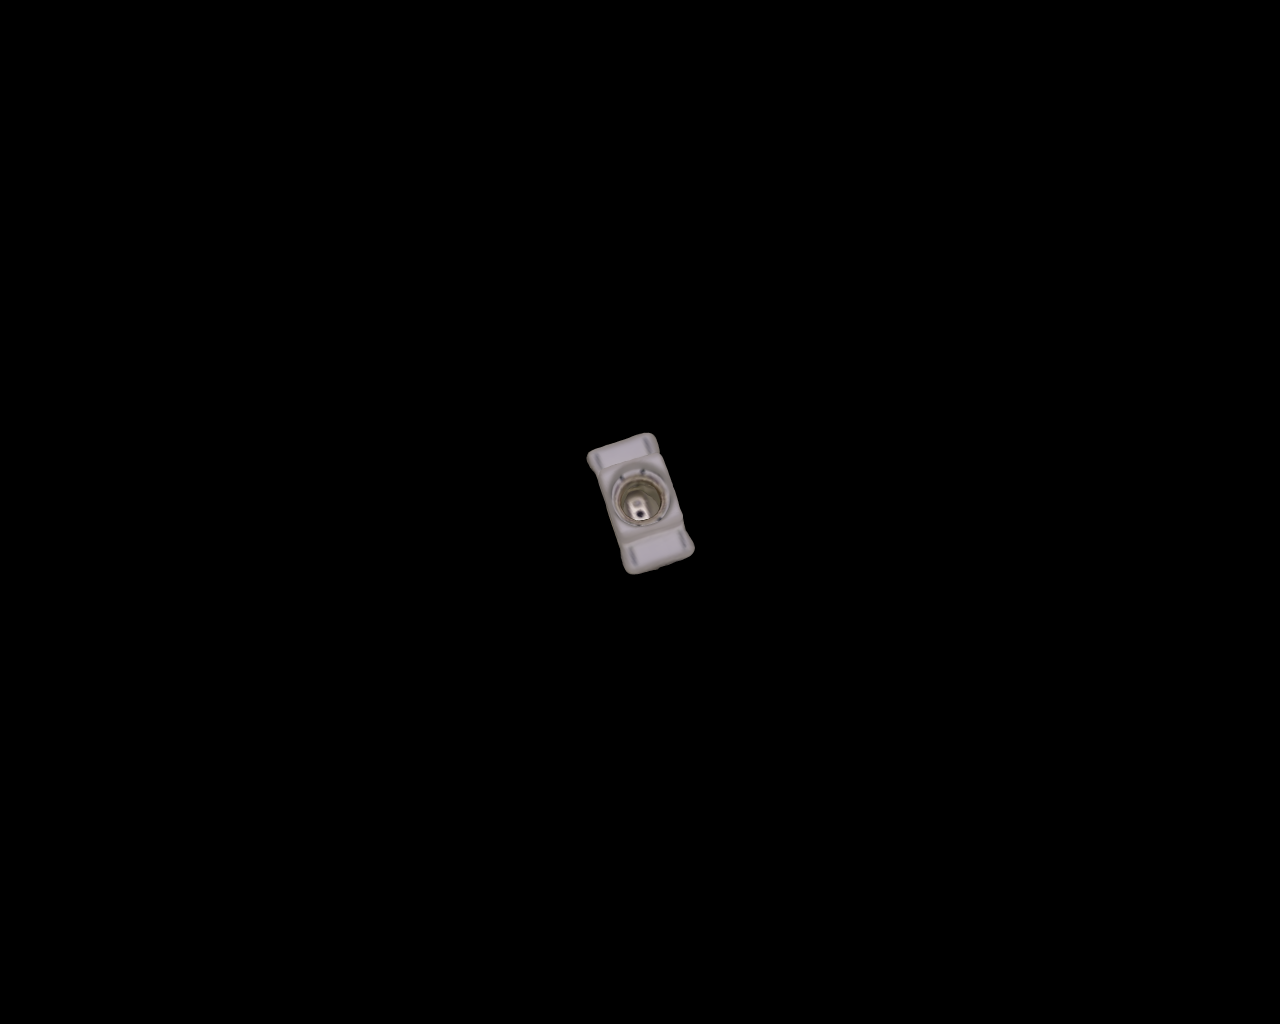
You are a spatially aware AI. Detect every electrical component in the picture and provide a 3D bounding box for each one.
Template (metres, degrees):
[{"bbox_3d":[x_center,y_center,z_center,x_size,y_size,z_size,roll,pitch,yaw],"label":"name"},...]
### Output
[{"bbox_3d":[0.001,-0.003,0.650,0.042,0.081,0.063,-17,-15,-5],"label":"electrical component"}]
